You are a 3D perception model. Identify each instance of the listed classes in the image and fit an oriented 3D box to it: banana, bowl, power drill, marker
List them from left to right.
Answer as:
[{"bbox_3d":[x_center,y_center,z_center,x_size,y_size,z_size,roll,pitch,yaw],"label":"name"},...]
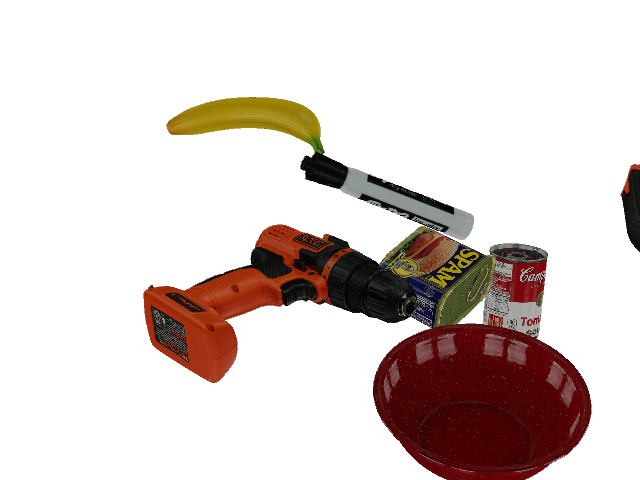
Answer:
[{"bbox_3d":[-0.081,-0.141,1.251,0.198,0.037,0.069,8,41,18],"label":"banana"},{"bbox_3d":[-0.038,0.052,0.895,0.187,0.057,0.185,-22,29,-36],"label":"power drill"},{"bbox_3d":[0.043,-0.029,0.691,0.121,0.020,0.020,21,-6,-16],"label":"marker"},{"bbox_3d":[0.120,0.133,0.809,0.162,0.055,0.162,0,35,0],"label":"bowl"}]

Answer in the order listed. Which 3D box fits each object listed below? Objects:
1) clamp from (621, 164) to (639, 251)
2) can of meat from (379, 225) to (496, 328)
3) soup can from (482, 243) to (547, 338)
[{"bbox_3d":[0.268,0.009,0.699,0.120,0.039,0.171,-4,46,-23],"label":"clamp"},{"bbox_3d":[0.113,0.037,1.068,0.084,0.057,0.101,27,44,29],"label":"can of meat"},{"bbox_3d":[0.229,0.061,1.261,0.068,0.102,0.068,3,16,-1],"label":"soup can"}]
